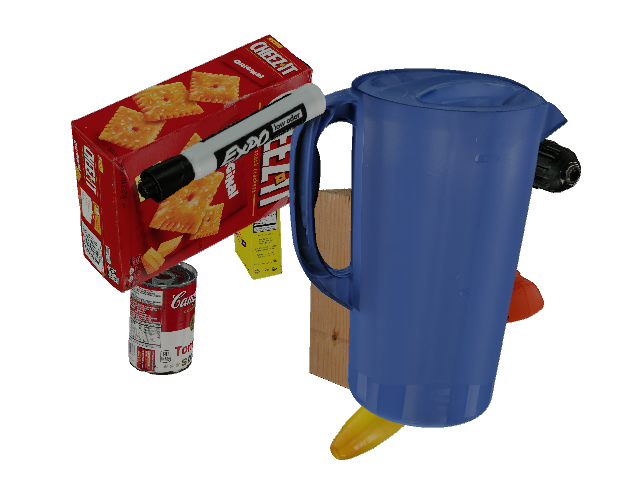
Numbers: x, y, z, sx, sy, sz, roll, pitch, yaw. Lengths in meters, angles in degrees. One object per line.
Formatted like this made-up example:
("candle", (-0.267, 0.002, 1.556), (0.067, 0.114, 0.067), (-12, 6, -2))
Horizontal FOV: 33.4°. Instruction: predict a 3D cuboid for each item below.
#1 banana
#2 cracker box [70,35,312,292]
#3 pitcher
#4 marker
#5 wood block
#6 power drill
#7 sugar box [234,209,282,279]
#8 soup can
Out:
("banana", (0.062, 0.126, 0.901), (0.070, 0.037, 0.197), (-27, 10, 21))
("cracker box", (-0.110, -0.067, 0.953), (0.213, 0.164, 0.072), (-29, 56, -30))
("pitcher", (0.070, 0.004, 0.755), (0.149, 0.243, 0.144), (17, 24, 32))
("marker", (-0.046, -0.053, 0.569), (0.120, 0.020, 0.020), (-32, 18, -31))
("wood block", (0.048, 0.049, 1.170), (0.090, 0.206, 0.091), (-4, 10, -35))
("power drill", (0.170, -0.022, 0.994), (0.057, 0.188, 0.185), (-17, 27, -26))
("sugar box", (-0.081, -0.051, 1.312), (0.048, 0.176, 0.093), (-12, 26, -16))
("soup can", (-0.163, 0.079, 1.098), (0.068, 0.102, 0.068), (5, 21, -2))
